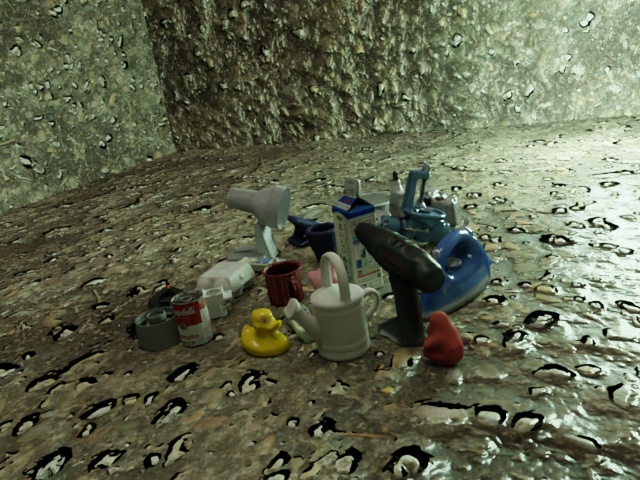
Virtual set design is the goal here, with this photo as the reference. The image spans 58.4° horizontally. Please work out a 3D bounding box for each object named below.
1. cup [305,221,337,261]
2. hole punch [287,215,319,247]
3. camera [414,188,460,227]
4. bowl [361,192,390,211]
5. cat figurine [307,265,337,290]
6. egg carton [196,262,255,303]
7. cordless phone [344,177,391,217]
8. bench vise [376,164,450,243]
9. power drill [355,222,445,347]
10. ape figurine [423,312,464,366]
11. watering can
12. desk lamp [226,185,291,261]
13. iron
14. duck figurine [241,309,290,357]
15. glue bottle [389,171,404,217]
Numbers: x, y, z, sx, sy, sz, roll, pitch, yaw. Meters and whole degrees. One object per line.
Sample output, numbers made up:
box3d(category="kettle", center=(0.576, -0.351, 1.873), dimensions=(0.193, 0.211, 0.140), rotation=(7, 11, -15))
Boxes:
box3d(category="cup", center=(0.014, 0.006, 1.546), dimensions=(0.091, 0.095, 0.118), rotation=(-3, 20, 18))
box3d(category="hole punch", center=(-0.045, -0.039, 1.712), dimensions=(0.101, 0.091, 0.108), rotation=(-18, 21, -26))
box3d(category="camera", center=(0.354, -0.107, 1.715), dimensions=(0.142, 0.101, 0.137), rotation=(3, 22, 31))
box3d(category="bowl", center=(0.158, -0.094, 1.806), dimensions=(0.167, 0.075, 0.167), rotation=(-8, 19, 3))
box3d(category="cat figurine", center=(0.029, 0.103, 1.215), dimensions=(0.067, 0.118, 0.127), rotation=(-20, 21, -29))
box3d(category="egg carton", center=(-0.231, 0.104, 1.408), dimensions=(0.107, 0.069, 0.150), rotation=(-1, 20, 23))
box3d(category="cordless phone", center=(0.128, -0.083, 1.614), dimensions=(0.147, 0.185, 0.094), rotation=(5, 23, 35))
box3d(category="bench vise", center=(0.239, -0.081, 1.503), dimensions=(0.208, 0.220, 0.121), rotation=(-17, 20, -24))
box3d(category="power drill", center=(0.145, 0.083, 1.079), dimensions=(0.076, 0.208, 0.228), rotation=(-19, 21, -27))
box3d(category="ape figurine", center=(0.210, 0.165, 0.991), dimensions=(0.078, 0.092, 0.076), rotation=(-16, 20, -21))
box3d(category="watering can", center=(0.026, 0.118, 1.051), dimensions=(0.173, 0.194, 0.100), rotation=(-24, 24, -38))
box3d(category="desk lamp", center=(-0.173, -0.047, 1.600), dimensions=(0.202, 0.214, 0.118), rotation=(-3, 19, 16))
box3d(category="iron", center=(0.272, 0.054, 1.212), dimensions=(0.118, 0.141, 0.259), rotation=(5, 23, 36))
box3d(category="duck figurine", center=(-0.112, 0.174, 1.120), dimensions=(0.104, 0.086, 0.078), rotation=(4, 22, 33))
box3d(category="glue bottle", center=(0.231, -0.120, 1.694), dimensions=(0.037, 0.173, 0.078), rotation=(-18, 21, -24))
